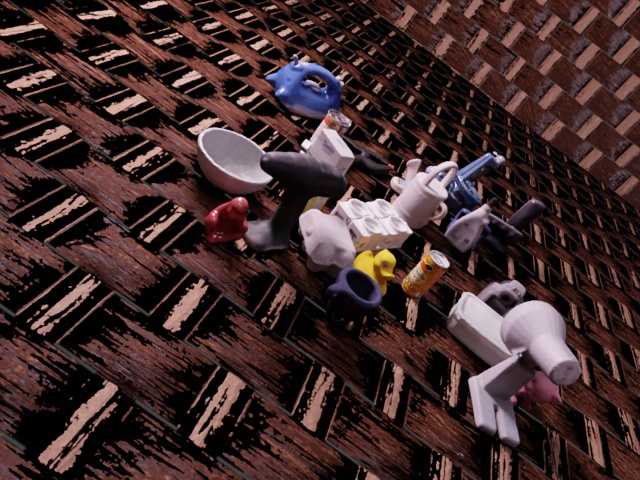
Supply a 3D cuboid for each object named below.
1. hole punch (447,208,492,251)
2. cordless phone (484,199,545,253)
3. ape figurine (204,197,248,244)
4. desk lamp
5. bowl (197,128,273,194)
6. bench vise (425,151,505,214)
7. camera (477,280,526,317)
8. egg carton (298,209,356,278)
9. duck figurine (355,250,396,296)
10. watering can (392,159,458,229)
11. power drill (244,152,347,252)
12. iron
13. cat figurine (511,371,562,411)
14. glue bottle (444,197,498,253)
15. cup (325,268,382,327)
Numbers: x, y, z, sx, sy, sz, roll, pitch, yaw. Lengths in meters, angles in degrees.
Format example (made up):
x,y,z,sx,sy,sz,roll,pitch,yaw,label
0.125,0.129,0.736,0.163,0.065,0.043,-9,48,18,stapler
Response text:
x,y,z,sx,sy,sz,roll,pitch,yaw,label
0.423,-0.042,1.602,0.108,0.091,0.101,42,32,7,hole punch
0.545,-0.067,1.665,0.148,0.185,0.094,29,33,-13,cordless phone
-0.160,-0.040,1.028,0.078,0.092,0.076,28,33,-15,ape figurine
0.392,0.246,1.092,0.118,0.213,0.203,28,33,-14,desk lamp
-0.181,-0.146,1.159,0.168,0.074,0.167,26,34,-19,bowl
0.409,-0.169,1.628,0.208,0.219,0.121,9,42,-38,bench vise
0.467,0.152,1.391,0.143,0.100,0.137,45,33,12,camera
0.011,0.004,1.161,0.107,0.069,0.150,16,38,-31,egg carton
0.120,0.056,1.187,0.078,0.086,0.104,10,41,-36,duck figurine
0.274,-0.134,1.476,0.172,0.194,0.101,45,33,12,watering can
-0.060,-0.074,1.060,0.230,0.208,0.075,-7,53,-48,power drill
-0.015,-0.431,1.618,0.259,0.141,0.118,7,43,-39,iron
0.439,0.289,1.173,0.067,0.117,0.127,25,34,-19,cat figurine
0.411,-0.048,1.520,0.078,0.173,0.037,44,33,10,glue bottle
0.042,0.112,1.032,0.118,0.095,0.091,3,46,-43,cup
